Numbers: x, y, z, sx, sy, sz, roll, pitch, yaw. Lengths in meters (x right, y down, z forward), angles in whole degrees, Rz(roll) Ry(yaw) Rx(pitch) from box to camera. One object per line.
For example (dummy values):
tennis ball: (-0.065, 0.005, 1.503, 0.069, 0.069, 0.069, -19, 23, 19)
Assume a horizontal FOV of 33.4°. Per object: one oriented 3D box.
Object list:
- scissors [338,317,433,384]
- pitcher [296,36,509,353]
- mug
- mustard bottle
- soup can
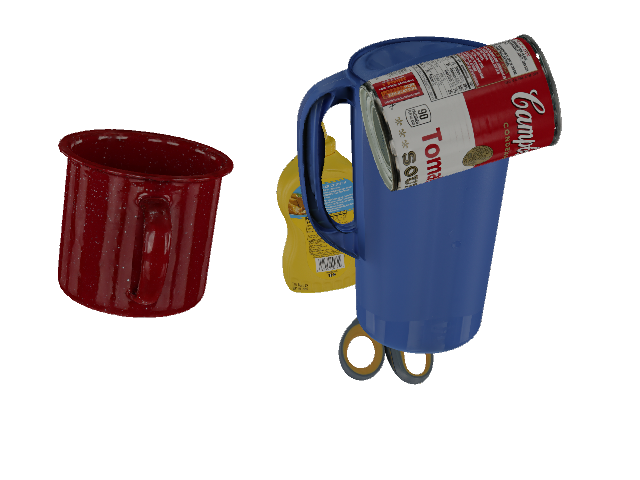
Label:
scissors: (0.041, 0.055, 1.025, 0.096, 0.202, 0.016, -17, -31, -16)
pitcher: (0.075, -0.033, 0.860, 0.149, 0.243, 0.144, 18, 33, 27)
mug: (-0.095, -0.005, 0.571, 0.093, 0.081, 0.117, 3, 19, -20)
mustard bottle: (0.001, -0.040, 1.183, 0.096, 0.192, 0.058, -9, 25, -10)
soup can: (0.080, -0.075, 0.627, 0.102, 0.068, 0.068, -17, 1, -4)
